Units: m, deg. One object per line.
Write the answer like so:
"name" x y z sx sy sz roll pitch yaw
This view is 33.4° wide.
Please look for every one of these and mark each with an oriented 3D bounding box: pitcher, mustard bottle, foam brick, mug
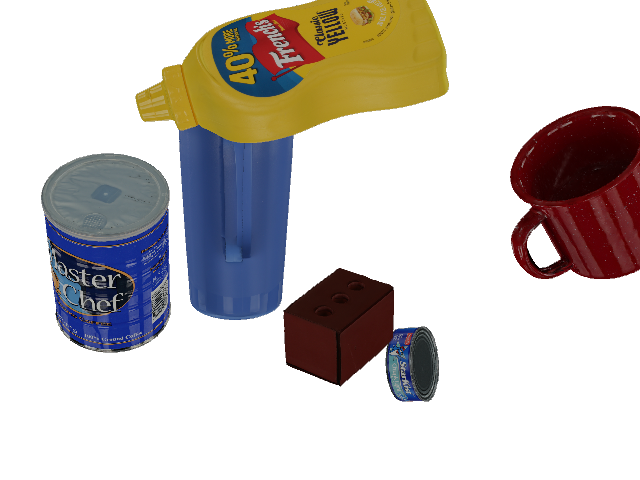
"pitcher" -0.096 -0.035 1.206 0.145 0.243 0.148 16 22 38
"mustard bottle" -0.022 -0.108 0.675 0.191 0.096 0.058 -15 -38 -1
"foam brick" 0.015 0.065 0.819 0.053 0.051 0.078 18 35 30
"mug" 0.176 -0.020 0.708 0.117 0.081 0.093 -42 34 -10

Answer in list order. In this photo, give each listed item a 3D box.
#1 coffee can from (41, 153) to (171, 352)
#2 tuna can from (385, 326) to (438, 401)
"coffee can" -0.179 0.012 0.911 0.102 0.140 0.103 3 43 -3
"tuna can" 0.106 0.142 1.225 0.034 0.086 0.086 -5 -2 26
